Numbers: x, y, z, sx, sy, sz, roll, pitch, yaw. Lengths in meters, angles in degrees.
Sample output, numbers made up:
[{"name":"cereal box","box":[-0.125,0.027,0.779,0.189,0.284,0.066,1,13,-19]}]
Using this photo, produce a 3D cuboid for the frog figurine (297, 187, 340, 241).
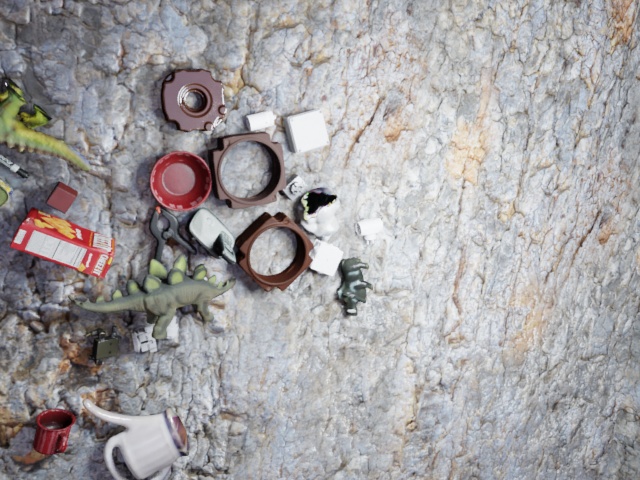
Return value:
[{"name":"frog figurine","box":[0.005,-0.078,1.548,0.139,0.124,0.156,-51,152,-14]}]

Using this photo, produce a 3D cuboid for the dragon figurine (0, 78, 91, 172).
[{"name":"dragon figurine","box":[-0.747,-0.241,1.151,0.244,0.122,0.408,-44,97,-9]}]

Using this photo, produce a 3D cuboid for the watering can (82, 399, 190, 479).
[{"name":"watering can","box":[-0.502,0.550,1.446,0.226,0.105,0.343,-24,110,-17]}]
